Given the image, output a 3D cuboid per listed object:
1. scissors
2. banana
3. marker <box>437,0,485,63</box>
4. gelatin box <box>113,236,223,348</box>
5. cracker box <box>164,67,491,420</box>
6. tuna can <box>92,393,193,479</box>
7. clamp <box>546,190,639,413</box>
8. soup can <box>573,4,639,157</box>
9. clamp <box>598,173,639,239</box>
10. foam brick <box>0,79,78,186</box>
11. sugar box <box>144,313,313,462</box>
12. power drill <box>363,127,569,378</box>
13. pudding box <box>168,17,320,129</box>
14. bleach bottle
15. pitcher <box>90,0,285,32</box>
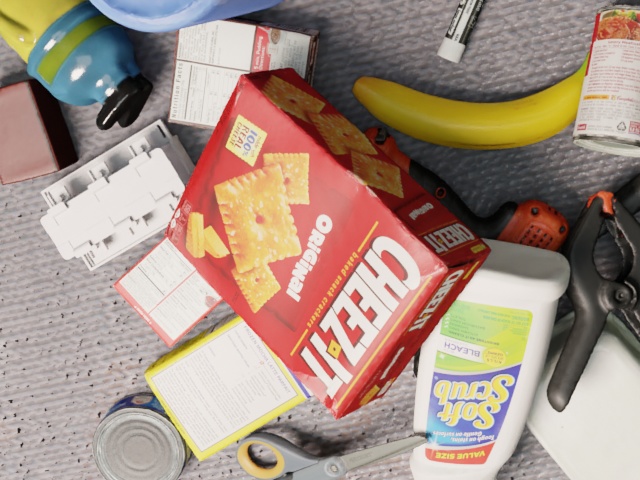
[{"bbox_3d":[-0.003,0.177,0.896,0.096,0.016,0.202,49,127,6],"label":"scissors"},{"bbox_3d":[0.126,-0.104,0.850,0.198,0.037,0.069,-5,73,4],"label":"banana"},{"bbox_3d":[0.124,-0.198,0.835,0.020,0.020,0.121,23,104,0],"label":"marker"},{"bbox_3d":[-0.119,0.035,0.907,0.089,0.030,0.073,-42,94,12],"label":"gelatin box"},{"bbox_3d":[-0.005,0.001,0.797,0.214,0.071,0.164,45,125,20],"label":"cracker box"},{"bbox_3d":[-0.156,0.181,0.941,0.086,0.033,0.086,1,102,6],"label":"tuna can"},{"bbox_3d":[0.236,0.049,0.823,0.120,0.039,0.171,4,87,-10],"label":"clamp"},{"bbox_3d":[0.233,-0.119,0.806,0.068,0.068,0.102,11,90,3],"label":"soup can"},{"bbox_3d":[0.313,-0.058,0.838,0.164,0.036,0.210,22,107,-1],"label":"clamp"},{"bbox_3d":[-0.242,-0.090,0.880,0.051,0.053,0.078,-16,99,9],"label":"foam brick"},{"bbox_3d":[-0.052,0.103,0.908,0.176,0.048,0.093,-31,97,8],"label":"sugar box"},{"bbox_3d":[0.080,0.011,0.869,0.187,0.057,0.184,33,106,-4],"label":"power drill"},{"bbox_3d":[-0.062,-0.132,0.860,0.113,0.039,0.090,10,105,5],"label":"pudding box"},{"bbox_3d":[0.126,0.126,0.838,0.103,0.068,0.251,11,115,15],"label":"bleach bottle"},{"bbox_3d":[-0.093,-0.214,0.740,0.149,0.242,0.145,-30,100,18],"label":"pitcher"}]
